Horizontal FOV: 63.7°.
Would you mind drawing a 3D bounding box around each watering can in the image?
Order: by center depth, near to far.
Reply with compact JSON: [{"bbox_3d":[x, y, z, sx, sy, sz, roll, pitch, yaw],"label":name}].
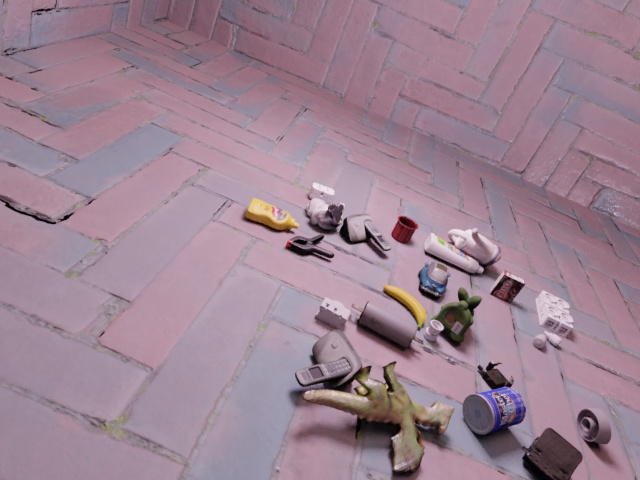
[{"bbox_3d":[0.648,0.022,2.120,0.224,0.104,0.346,31,-4,-2],"label":"watering can"}]

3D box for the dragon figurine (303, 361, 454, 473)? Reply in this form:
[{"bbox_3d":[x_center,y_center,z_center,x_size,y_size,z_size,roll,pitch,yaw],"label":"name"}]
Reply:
[{"bbox_3d":[0.165,0.436,1.241,0.411,0.119,0.247,-3,47,-36],"label":"dragon figurine"}]

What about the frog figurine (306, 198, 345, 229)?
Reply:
[{"bbox_3d":[0.006,-0.100,1.994,0.159,0.121,0.139,0,23,37],"label":"frog figurine"}]
